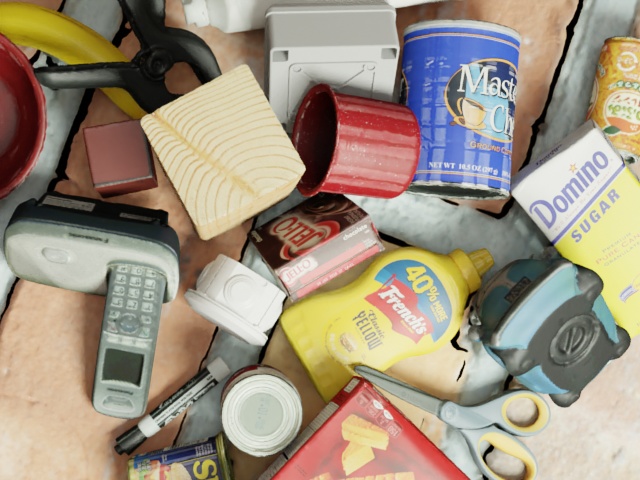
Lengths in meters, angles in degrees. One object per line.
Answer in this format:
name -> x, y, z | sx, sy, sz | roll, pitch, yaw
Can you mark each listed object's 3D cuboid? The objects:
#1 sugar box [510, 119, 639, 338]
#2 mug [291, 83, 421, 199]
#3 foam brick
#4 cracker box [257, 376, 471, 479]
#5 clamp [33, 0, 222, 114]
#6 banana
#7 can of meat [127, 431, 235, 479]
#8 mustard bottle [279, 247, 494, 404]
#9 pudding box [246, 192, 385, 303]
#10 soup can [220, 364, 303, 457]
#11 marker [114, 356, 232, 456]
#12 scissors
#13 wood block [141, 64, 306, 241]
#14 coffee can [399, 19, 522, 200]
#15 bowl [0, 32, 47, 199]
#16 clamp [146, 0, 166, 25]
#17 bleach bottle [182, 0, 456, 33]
sugar box -> 0.255, -0.009, 0.935 | 0.093, 0.048, 0.176 | -38, 100, 20
mug -> 0.025, -0.073, 0.894 | 0.081, 0.117, 0.093 | 6, 65, -25
foam brick -> -0.169, -0.069, 0.913 | 0.053, 0.078, 0.051 | -11, 87, -7
cracker box -> 0.018, 0.242, 0.857 | 0.164, 0.072, 0.213 | 44, 82, 0
clamp -> -0.153, -0.145, 0.903 | 0.171, 0.039, 0.120 | 38, 96, -31
banana -> -0.228, -0.164, 0.936 | 0.198, 0.037, 0.070 | 20, 115, 0
can of meat -> -0.112, 0.224, 0.912 | 0.084, 0.057, 0.102 | -13, 88, -3
mustard bottle -> 0.067, 0.061, 0.935 | 0.191, 0.058, 0.096 | -29, 91, -6
pudding box -> -0.006, 0.001, 0.904 | 0.090, 0.113, 0.039 | -29, 110, -6
soup can -> -0.050, 0.142, 0.898 | 0.068, 0.102, 0.068 | 0, 87, -5
marker -> -0.129, 0.146, 0.933 | 0.121, 0.020, 0.020 | -39, 91, -6
scissors -> 0.128, 0.139, 0.935 | 0.201, 0.016, 0.096 | 43, 76, -16
wood block -> -0.078, -0.061, 0.855 | 0.090, 0.206, 0.091 | -29, 90, -6
coffee can -> 0.118, -0.110, 0.926 | 0.102, 0.103, 0.140 | 5, 87, -5
bowl -> -0.306, -0.106, 0.907 | 0.162, 0.055, 0.162 | 0, 96, -1
clamp -> -0.122, -0.307, 0.908 | 0.164, 0.036, 0.210 | -34, 123, -11
bleach bottle -> 0.006, -0.221, 0.923 | 0.250, 0.102, 0.068 | -12, 104, -5
